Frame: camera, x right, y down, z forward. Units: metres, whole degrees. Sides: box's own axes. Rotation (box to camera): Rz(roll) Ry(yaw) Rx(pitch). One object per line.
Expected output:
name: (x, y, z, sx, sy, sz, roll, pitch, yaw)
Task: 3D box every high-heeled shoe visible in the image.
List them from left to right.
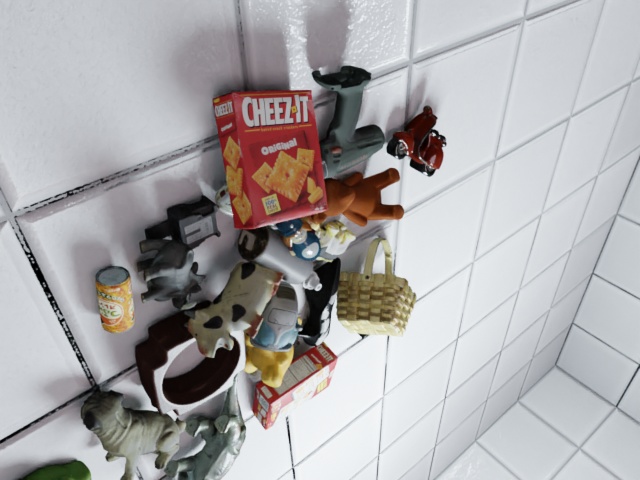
high-heeled shoe: (0.019, 0.154, 1.297, 0.145, 0.086, 0.248, 9, 116, -53)

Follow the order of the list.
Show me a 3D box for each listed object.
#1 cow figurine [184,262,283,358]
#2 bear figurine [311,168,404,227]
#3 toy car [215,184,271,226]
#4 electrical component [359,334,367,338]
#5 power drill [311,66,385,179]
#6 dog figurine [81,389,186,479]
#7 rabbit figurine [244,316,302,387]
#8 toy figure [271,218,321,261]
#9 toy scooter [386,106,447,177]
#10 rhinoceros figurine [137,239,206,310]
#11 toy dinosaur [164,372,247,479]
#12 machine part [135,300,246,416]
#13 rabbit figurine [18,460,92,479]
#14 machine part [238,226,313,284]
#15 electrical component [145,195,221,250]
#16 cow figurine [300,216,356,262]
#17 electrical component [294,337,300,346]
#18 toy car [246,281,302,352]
cow figurine: (-0.161, 0.123, 0.976, 0.085, 0.127, 0.195, 110, 5, -59)
bear figurine: (0.071, -0.093, 1.119, 0.195, 0.132, 0.120, 4, 79, -52)
toy car: (-0.102, -0.066, 0.989, 0.073, 0.056, 0.201, -35, 151, 29)
electrical component: (0.140, 0.187, 1.465, 0.115, 0.058, 0.134, -34, 139, -26)
power drill: (0.024, -0.210, 1.008, 0.232, 0.086, 0.207, -20, 128, -24)
dog figurine: (-0.353, 0.347, 1.032, 0.172, 0.121, 0.190, -33, 132, -41)
rabbit figurine: (-0.113, 0.217, 1.172, 0.162, 0.122, 0.173, -46, 141, -17)
toy figure: (-0.039, -0.008, 1.024, 0.064, 0.058, 0.154, -65, 154, -16)
toy scooter: (0.236, -0.227, 1.225, 0.183, 0.075, 0.135, 20, 103, -47)
rhinoceros figurine: (-0.252, 0.060, 0.915, 0.112, 0.073, 0.190, -11, 152, -19)
toy dinosaur: (-0.245, 0.492, 1.264, 0.404, 0.131, 0.192, -56, 155, -3)
machine part: (-0.253, 0.232, 1.065, 0.201, 0.087, 0.201, -25, 133, -32)
rabbit figurine: (-0.476, 0.492, 0.967, 0.121, 0.170, 0.159, -51, 144, -4)
machine part: (-0.087, 0.030, 1.086, 0.079, 0.079, 0.243, -53, 142, 1)
electrical component: (-0.233, -0.022, 0.916, 0.119, 0.048, 0.074, -25, 134, -34)
cow figurine: (-0.004, -0.005, 1.157, 0.167, 0.068, 0.098, 17, 112, -50)
electrical component: (-0.086, 0.252, 1.308, 0.063, 0.021, 0.094, -51, 144, -2)
toy car: (-0.086, 0.138, 1.090, 0.109, 0.162, 0.103, 17, 138, -23)
